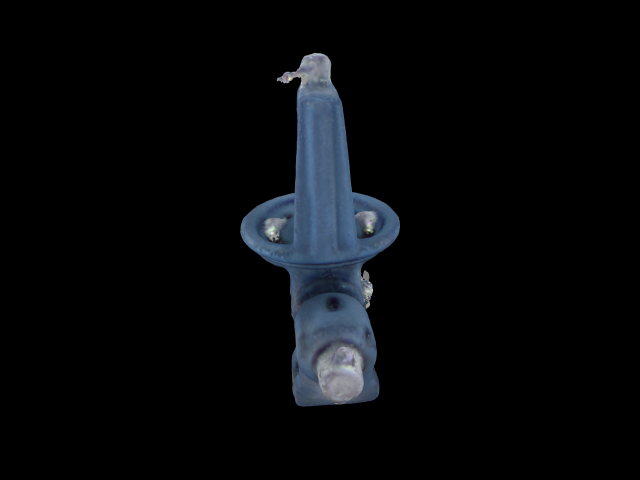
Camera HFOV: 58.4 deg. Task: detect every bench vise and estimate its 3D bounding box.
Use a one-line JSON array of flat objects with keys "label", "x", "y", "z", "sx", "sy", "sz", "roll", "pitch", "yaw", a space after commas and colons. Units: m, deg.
[{"label": "bench vise", "x": 0.015, "y": -0.002, "z": 0.403, "sx": 0.122, "sy": 0.220, "sz": 0.207, "roll": -17, "pitch": 46, "yaw": -17}]
